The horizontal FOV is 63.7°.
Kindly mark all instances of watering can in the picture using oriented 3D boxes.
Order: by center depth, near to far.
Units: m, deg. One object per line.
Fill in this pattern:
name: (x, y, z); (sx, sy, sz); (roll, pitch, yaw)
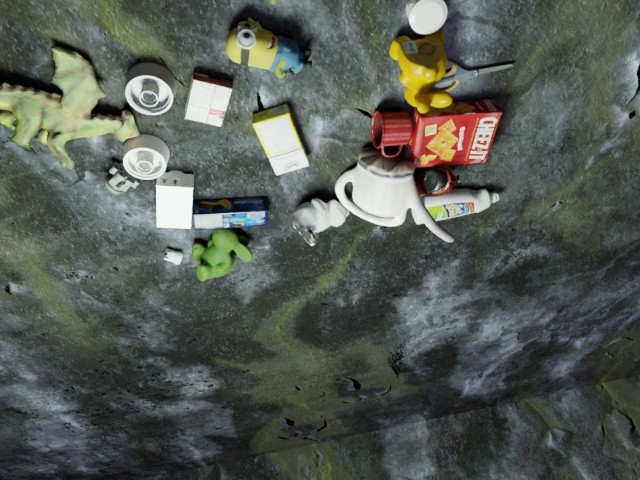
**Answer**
watering can: (0.204, -0.121, 1.360); (0.349, 0.106, 0.219); (19, 133, 16)

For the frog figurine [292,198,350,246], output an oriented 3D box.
frog figurine: (0.004, -0.073, 1.456); (0.161, 0.124, 0.134); (-45, 149, -15)

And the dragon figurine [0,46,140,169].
dragon figurine: (-0.582, -0.307, 1.099); (0.405, 0.124, 0.241); (31, 106, -38)
